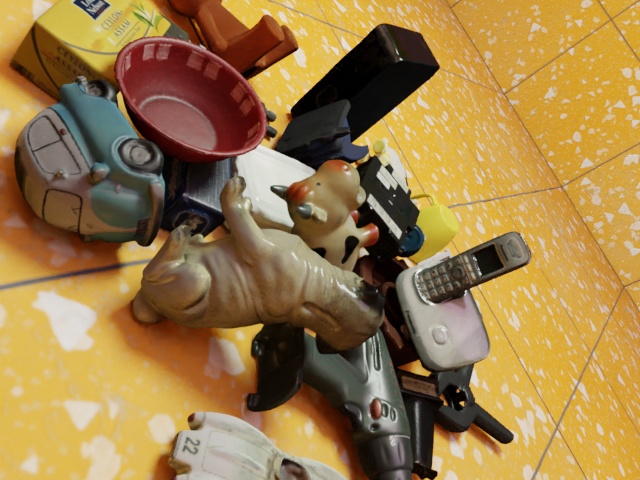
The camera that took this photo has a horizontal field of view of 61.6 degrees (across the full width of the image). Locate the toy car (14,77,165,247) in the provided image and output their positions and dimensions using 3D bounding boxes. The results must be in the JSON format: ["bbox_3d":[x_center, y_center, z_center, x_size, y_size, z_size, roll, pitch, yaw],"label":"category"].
[{"bbox_3d":[-0.210,-0.065,0.473,0.103,0.109,0.162,-23,71,-39],"label":"toy car"}]

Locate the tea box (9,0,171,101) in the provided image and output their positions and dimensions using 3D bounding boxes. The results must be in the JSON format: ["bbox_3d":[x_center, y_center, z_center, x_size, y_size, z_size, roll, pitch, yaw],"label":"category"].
[{"bbox_3d":[-0.244,-0.218,0.592,0.098,0.068,0.170,38,37,-27],"label":"tea box"}]

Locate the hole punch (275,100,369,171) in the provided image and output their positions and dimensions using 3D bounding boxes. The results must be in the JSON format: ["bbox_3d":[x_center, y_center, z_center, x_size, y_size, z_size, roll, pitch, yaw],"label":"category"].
[{"bbox_3d":[0.003,-0.131,0.788,0.092,0.142,0.116,64,31,-29],"label":"hole punch"}]

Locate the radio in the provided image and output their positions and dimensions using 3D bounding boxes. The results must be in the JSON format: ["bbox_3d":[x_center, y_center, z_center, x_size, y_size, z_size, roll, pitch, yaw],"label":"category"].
[{"bbox_3d":[0.066,-0.239,0.869,0.131,0.229,0.073,-9,68,-50],"label":"radio"}]

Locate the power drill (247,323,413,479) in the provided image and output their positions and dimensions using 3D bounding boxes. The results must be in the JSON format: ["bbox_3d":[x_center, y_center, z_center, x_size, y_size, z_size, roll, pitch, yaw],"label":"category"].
[{"bbox_3d":[0.023,0.176,0.583,0.207,0.086,0.232,29,40,-30],"label":"power drill"}]

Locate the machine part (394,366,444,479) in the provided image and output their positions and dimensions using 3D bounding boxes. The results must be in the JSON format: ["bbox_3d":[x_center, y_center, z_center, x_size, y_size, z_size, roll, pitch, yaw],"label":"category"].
[{"bbox_3d":[0.126,0.233,0.690,0.084,0.039,0.139,18,49,-19],"label":"machine part"}]

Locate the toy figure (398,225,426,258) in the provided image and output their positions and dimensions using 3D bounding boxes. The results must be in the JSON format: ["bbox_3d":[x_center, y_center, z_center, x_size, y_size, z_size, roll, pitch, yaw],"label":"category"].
[{"bbox_3d":[0.131,-0.003,0.875,0.064,0.057,0.154,29,1,1],"label":"toy figure"}]

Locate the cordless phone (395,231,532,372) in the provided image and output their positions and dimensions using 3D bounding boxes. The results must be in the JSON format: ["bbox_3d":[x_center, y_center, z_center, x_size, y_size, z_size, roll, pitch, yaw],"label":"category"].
[{"bbox_3d":[0.201,0.081,0.700,0.088,0.184,0.146,19,48,-53],"label":"cordless phone"}]

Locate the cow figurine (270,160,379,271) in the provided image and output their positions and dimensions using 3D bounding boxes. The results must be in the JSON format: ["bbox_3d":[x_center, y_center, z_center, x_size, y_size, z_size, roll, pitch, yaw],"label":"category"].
[{"bbox_3d":[-0.001,-0.002,0.619,0.127,0.194,0.086,-7,36,-37],"label":"cow figurine"}]

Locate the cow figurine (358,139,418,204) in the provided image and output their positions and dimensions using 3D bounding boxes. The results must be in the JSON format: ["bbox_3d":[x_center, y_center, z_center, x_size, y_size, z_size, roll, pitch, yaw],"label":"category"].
[{"bbox_3d":[0.129,-0.094,0.974,0.098,0.068,0.167,26,44,-47],"label":"cow figurine"}]

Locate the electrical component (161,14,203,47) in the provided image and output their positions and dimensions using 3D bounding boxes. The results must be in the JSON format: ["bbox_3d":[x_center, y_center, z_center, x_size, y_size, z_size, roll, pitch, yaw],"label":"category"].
[{"bbox_3d":[-0.197,-0.265,0.715,0.102,0.045,0.078,35,39,-30],"label":"electrical component"}]

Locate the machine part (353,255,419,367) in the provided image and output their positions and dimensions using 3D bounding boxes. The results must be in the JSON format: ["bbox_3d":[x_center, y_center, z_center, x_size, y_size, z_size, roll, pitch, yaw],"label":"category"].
[{"bbox_3d":[0.098,0.096,0.772,0.179,0.056,0.179,34,38,-32],"label":"machine part"}]

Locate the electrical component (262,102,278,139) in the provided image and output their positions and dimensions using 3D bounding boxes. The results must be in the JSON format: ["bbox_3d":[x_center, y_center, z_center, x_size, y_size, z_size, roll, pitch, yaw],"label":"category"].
[{"bbox_3d":[-0.102,-0.189,0.794,0.094,0.021,0.063,26,43,-37],"label":"electrical component"}]

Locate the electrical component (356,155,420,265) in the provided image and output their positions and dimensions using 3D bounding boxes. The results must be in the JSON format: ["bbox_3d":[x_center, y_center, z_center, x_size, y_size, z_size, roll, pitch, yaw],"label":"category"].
[{"bbox_3d":[0.082,-0.049,0.758,0.114,0.058,0.134,51,37,-16],"label":"electrical component"}]

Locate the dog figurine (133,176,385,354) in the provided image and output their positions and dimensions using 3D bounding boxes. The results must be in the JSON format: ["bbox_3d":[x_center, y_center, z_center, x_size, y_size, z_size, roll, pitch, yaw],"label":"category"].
[{"bbox_3d":[-0.054,0.061,0.502,0.190,0.172,0.121,44,2,6],"label":"dog figurine"}]

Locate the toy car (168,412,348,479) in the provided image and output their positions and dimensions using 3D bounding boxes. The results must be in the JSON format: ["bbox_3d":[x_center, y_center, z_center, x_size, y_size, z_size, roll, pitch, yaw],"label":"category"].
[{"bbox_3d":[-0.045,0.219,0.476,0.201,0.056,0.073,38,37,-26],"label":"toy car"}]

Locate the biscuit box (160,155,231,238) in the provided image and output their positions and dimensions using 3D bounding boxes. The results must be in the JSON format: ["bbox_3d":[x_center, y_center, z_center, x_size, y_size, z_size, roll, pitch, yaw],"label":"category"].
[{"bbox_3d":[-0.144,-0.098,0.622,0.062,0.059,0.203,27,42,-36],"label":"biscuit box"}]

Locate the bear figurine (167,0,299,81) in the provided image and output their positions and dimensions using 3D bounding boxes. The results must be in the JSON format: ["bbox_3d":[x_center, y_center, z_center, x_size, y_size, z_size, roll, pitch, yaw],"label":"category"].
[{"bbox_3d":[-0.139,-0.334,0.782,0.195,0.132,0.120,62,17,-1],"label":"bear figurine"}]
